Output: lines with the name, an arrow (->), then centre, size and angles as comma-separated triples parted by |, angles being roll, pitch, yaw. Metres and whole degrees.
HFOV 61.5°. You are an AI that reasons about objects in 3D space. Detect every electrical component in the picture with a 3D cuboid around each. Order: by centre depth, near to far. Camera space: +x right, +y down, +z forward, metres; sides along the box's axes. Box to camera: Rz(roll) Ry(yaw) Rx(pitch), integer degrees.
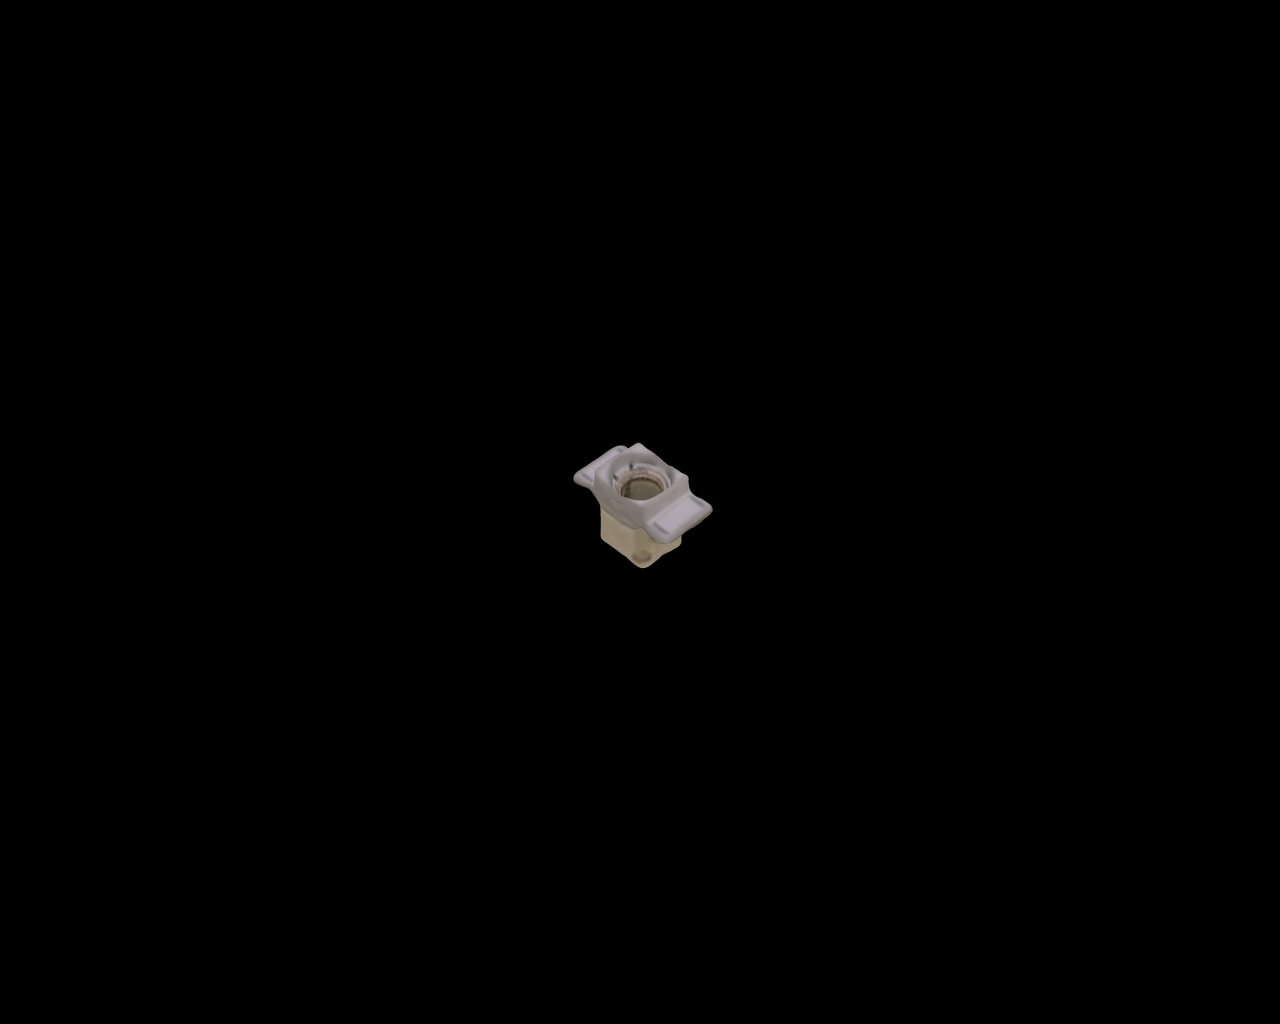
electrical component -> 0.001, -0.003, 0.650 | 0.042, 0.063, 0.081 | -33, 54, -29
